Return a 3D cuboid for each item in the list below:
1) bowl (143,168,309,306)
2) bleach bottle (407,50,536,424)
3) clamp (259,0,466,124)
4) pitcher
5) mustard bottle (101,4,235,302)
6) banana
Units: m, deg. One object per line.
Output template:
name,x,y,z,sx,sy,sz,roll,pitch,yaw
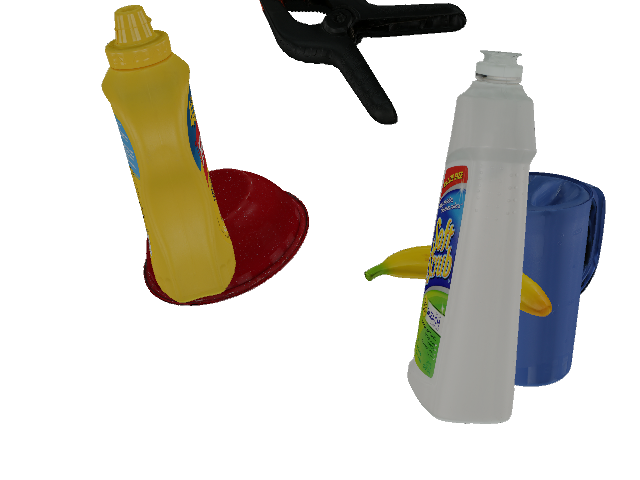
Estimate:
bowl,-0.095,-0.015,0.956,0.162,0.055,0.162,-15,36,11
bleach bottle,0.110,-0.005,0.746,0.068,0.251,0.102,3,13,-7
clamp,0.029,-0.175,0.867,0.172,0.120,0.039,37,-23,22
pitcher,0.260,0.045,1.281,0.149,0.243,0.145,3,24,14
mustard bottle,-0.104,-0.061,0.709,0.058,0.191,0.096,-13,28,-4
banana,0.149,0.039,1.109,0.198,0.037,0.069,9,49,24
